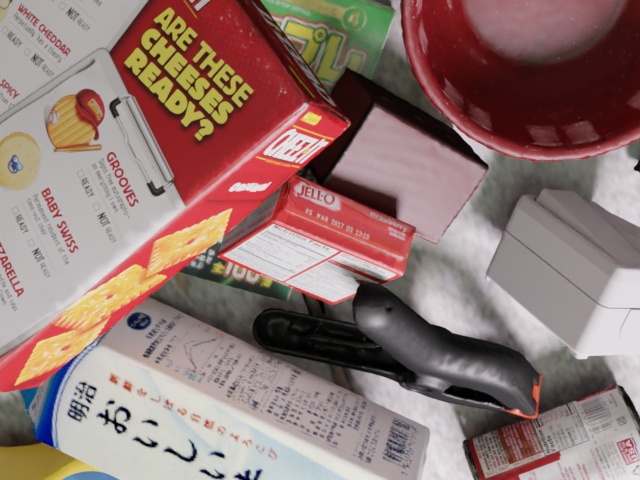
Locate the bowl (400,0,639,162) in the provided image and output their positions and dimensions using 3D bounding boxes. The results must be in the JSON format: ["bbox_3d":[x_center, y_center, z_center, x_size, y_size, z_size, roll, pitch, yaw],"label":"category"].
[{"bbox_3d":[0.117,-0.123,0.527,0.162,0.055,0.162,-1,114,-1],"label":"bowl"}]

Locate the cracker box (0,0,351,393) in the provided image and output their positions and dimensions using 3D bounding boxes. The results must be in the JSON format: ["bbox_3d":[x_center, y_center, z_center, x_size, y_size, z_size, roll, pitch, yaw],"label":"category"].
[{"bbox_3d":[-0.118,-0.053,0.508,0.214,0.072,0.164,-39,77,14],"label":"cracker box"}]

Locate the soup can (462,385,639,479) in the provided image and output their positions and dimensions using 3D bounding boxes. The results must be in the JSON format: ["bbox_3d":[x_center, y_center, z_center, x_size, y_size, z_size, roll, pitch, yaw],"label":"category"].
[{"bbox_3d":[0.144,0.134,0.636,0.102,0.068,0.068,-22,113,8],"label":"soup can"}]

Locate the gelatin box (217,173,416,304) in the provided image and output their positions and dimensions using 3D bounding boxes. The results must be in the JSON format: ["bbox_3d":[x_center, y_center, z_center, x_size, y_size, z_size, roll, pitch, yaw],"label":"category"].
[{"bbox_3d":[-0.004,0.001,0.550,0.073,0.089,0.030,23,69,-17],"label":"gelatin box"}]

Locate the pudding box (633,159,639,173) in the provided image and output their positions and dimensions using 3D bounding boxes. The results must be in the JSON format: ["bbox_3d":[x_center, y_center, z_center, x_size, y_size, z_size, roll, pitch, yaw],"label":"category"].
[{"bbox_3d":[0.241,-0.050,0.572,0.113,0.039,0.090,21,112,-11],"label":"pudding box"}]

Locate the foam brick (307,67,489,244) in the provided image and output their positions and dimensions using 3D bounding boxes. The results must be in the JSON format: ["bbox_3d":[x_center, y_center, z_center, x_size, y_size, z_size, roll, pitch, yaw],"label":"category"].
[{"bbox_3d":[0.038,-0.043,0.553,0.078,0.053,0.051,26,108,-27],"label":"foam brick"}]

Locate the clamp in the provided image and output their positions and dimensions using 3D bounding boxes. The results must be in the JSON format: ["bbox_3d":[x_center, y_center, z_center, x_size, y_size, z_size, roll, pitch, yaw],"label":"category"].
[{"bbox_3d":[0.049,0.066,0.601,0.171,0.120,0.039,28,72,-33],"label":"clamp"}]

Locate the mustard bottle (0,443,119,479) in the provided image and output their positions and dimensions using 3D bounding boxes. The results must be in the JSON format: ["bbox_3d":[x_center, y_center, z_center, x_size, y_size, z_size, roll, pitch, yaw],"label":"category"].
[{"bbox_3d":[-0.140,0.158,0.642,0.191,0.058,0.096,-10,121,2],"label":"mustard bottle"}]
